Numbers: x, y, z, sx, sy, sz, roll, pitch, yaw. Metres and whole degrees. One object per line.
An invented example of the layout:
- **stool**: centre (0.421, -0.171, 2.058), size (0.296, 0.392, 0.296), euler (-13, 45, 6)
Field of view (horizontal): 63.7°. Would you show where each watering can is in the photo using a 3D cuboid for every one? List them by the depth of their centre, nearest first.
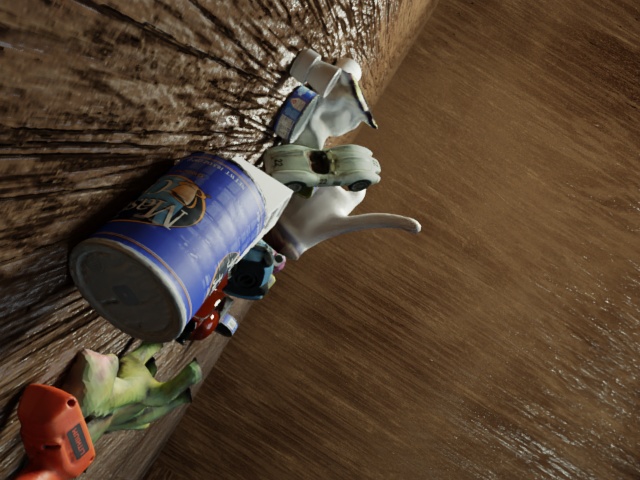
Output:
- **watering can**: centre (0.003, -0.049, 0.969), size (0.226, 0.353, 0.102), euler (-41, 137, -11)

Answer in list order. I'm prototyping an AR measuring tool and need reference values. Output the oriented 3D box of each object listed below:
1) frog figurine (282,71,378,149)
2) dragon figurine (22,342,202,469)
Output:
- **frog figurine**: centre (0.004, -0.217, 0.896), size (0.159, 0.123, 0.137), euler (-22, 175, 12)
- **dragon figurine**: centre (-0.299, 0.248, 0.694), size (0.246, 0.123, 0.401), euler (-33, 159, -45)
